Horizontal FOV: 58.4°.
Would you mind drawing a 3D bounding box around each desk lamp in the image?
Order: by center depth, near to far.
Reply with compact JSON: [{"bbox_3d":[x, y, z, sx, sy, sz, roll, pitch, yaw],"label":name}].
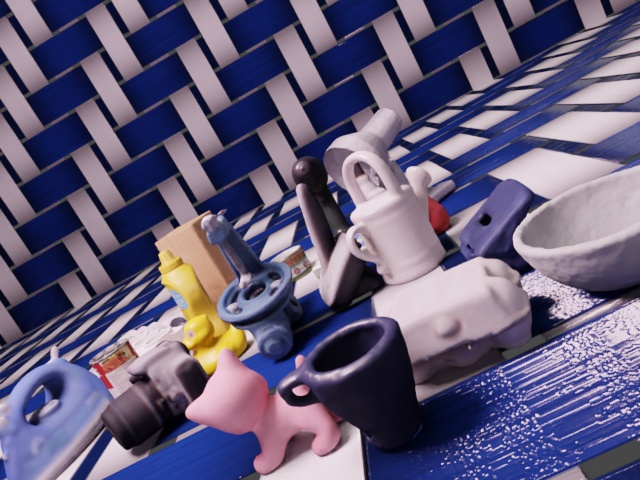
[{"bbox_3d":[0.131,-0.138,1.121,0.204,0.214,0.117,-37,14,-33],"label":"desk lamp"}]

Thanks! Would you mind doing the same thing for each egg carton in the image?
[{"bbox_3d":[0.127,0.077,0.552,0.150,0.069,0.107,-26,12,17],"label":"egg carton"}]

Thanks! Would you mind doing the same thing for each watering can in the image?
[{"bbox_3d":[0.099,-0.045,0.835,0.100,0.194,0.173,-20,14,37],"label":"watering can"}]

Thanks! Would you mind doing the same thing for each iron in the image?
[{"bbox_3d":[-0.427,0.271,0.883,0.118,0.141,0.258,-27,11,10],"label":"iron"}]

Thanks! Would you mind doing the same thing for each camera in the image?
[{"bbox_3d":[-0.233,0.208,0.783,0.137,0.101,0.142,-36,13,-32],"label":"camera"}]

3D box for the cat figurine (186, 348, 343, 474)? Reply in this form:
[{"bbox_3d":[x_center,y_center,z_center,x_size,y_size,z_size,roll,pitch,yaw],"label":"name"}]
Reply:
[{"bbox_3d":[-0.055,0.152,0.543,0.127,0.118,0.067,-26,12,15],"label":"cat figurine"}]

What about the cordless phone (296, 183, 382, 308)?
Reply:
[{"bbox_3d":[0.008,0.003,0.874,0.094,0.185,0.147,-30,11,-5],"label":"cordless phone"}]

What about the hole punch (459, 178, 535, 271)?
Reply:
[{"bbox_3d":[0.212,-0.012,0.677,0.101,0.091,0.108,-28,11,7],"label":"hole punch"}]

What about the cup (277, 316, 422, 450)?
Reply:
[{"bbox_3d":[0.032,0.131,0.480,0.117,0.095,0.091,-27,11,9],"label":"cup"}]

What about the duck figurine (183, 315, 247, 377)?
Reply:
[{"bbox_3d":[-0.173,0.157,0.900,0.105,0.086,0.077,-33,12,-20],"label":"duck figurine"}]

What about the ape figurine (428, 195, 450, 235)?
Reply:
[{"bbox_3d":[0.167,-0.049,0.951,0.076,0.092,0.078,-19,15,41],"label":"ape figurine"}]

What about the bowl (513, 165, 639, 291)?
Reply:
[{"bbox_3d":[0.271,-0.002,0.527,0.167,0.075,0.167,-28,11,6],"label":"bowl"}]

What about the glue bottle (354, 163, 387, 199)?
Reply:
[{"bbox_3d":[0.095,-0.054,0.940,0.037,0.173,0.078,-36,13,-30],"label":"glue bottle"}]

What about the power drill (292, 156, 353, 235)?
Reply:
[{"bbox_3d":[0.011,-0.080,1.176,0.075,0.208,0.229,-28,11,5],"label":"power drill"}]

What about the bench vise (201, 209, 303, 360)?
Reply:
[{"bbox_3d":[-0.112,0.056,0.849,0.121,0.220,0.207,-32,12,-13],"label":"bench vise"}]
